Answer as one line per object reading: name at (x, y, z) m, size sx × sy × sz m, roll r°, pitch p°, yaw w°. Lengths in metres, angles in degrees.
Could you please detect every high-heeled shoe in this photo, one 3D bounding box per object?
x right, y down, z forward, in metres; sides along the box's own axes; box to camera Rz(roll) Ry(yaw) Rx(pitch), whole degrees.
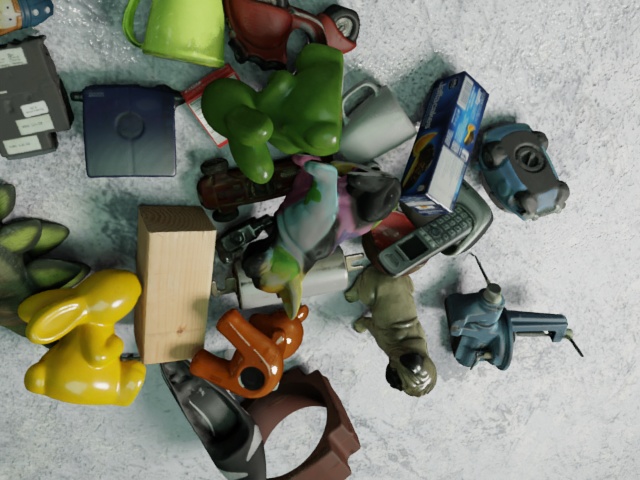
high-heeled shoe at (-0.162, 0.267, 0.813) m, size 0.086 × 0.249 × 0.145 m, roll -37°, pitch 143°, yaw -15°

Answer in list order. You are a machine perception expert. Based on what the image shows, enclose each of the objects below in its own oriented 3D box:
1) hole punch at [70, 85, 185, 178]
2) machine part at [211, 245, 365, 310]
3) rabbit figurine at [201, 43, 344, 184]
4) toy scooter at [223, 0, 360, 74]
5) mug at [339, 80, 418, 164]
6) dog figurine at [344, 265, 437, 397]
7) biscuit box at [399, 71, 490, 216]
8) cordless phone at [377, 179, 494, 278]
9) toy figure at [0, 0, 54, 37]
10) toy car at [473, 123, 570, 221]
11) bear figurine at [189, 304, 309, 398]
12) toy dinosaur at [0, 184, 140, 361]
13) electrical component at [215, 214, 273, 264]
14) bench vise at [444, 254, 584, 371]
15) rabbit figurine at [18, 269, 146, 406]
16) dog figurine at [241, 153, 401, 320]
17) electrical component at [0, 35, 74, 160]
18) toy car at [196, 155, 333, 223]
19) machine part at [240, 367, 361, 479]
hole punch at (-0.234, -0.133, 0.667) m, size 0.142 × 0.092 × 0.115 m, roll -2°, pitch 113°, yaw -14°
machine part at (-0.046, 0.056, 0.829) m, size 0.243 × 0.079 × 0.079 m, roll -11°, pitch 119°, yaw -14°
rabbit figurine at (-0.059, -0.141, 0.636) m, size 0.170 × 0.159 × 0.121 m, roll 3°, pitch 141°, yaw 4°
toy scooter at (-0.043, -0.245, 0.683) m, size 0.184 × 0.075 × 0.135 m, roll 8°, pitch 115°, yaw -27°
mug at (0.066, -0.162, 0.756) m, size 0.107 × 0.081 × 0.109 m, roll -36°, pitch 126°, yaw 14°
dog figurine at (0.130, 0.134, 0.862) m, size 0.121 × 0.191 × 0.172 m, roll -21°, pitch 119°, yaw -8°
biscuit box at (0.176, -0.137, 0.764) m, size 0.059 × 0.063 × 0.202 m, roll 30°, pitch 72°, yaw -30°
cordless phone at (0.148, -0.025, 0.806) m, size 0.184 × 0.147 × 0.088 m, roll -29°, pitch 148°, yaw -15°
toy figure at (-0.373, -0.249, 0.580) m, size 0.154 × 0.058 × 0.064 m, roll -6°, pitch 156°, yaw -17°
toy car at (0.312, -0.098, 0.853) m, size 0.109 × 0.161 × 0.103 m, roll -18°, pitch 165°, yaw -16°
bear figurine at (-0.093, 0.149, 0.821) m, size 0.132 × 0.196 × 0.120 m, roll 34°, pitch 110°, yaw -4°
toy dinosaur at (-0.412, 0.057, 0.693) m, size 0.198 × 0.105 × 0.470 m, roll -31°, pitch 132°, yaw -7°
electrical component at (-0.107, -0.003, 0.785) m, size 0.102 × 0.078 × 0.045 m, roll -28°, pitch 102°, yaw -1°
bench vise at (0.343, 0.152, 0.972) m, size 0.241 × 0.129 × 0.223 m, roll 1°, pitch 124°, yaw 0°
rabbit figurine at (-0.302, 0.113, 0.697) m, size 0.162 × 0.122 × 0.173 m, roll 23°, pitch 91°, yaw -38°
dog figurine at (-0.002, -0.002, 0.731) m, size 0.191 × 0.109 × 0.219 m, roll 9°, pitch 108°, yaw -24°
electrical component at (-0.358, -0.162, 0.626) m, size 0.115 × 0.058 × 0.134 m, roll -11°, pitch 119°, yaw -11°
toy car at (-0.073, -0.083, 0.766) m, size 0.202 × 0.053 × 0.089 m, roll -12°, pitch 116°, yaw -11°
machine part at (-0.047, 0.330, 0.894) m, size 0.201 × 0.201 × 0.087 m, roll -32°, pitch 124°, yaw -2°
